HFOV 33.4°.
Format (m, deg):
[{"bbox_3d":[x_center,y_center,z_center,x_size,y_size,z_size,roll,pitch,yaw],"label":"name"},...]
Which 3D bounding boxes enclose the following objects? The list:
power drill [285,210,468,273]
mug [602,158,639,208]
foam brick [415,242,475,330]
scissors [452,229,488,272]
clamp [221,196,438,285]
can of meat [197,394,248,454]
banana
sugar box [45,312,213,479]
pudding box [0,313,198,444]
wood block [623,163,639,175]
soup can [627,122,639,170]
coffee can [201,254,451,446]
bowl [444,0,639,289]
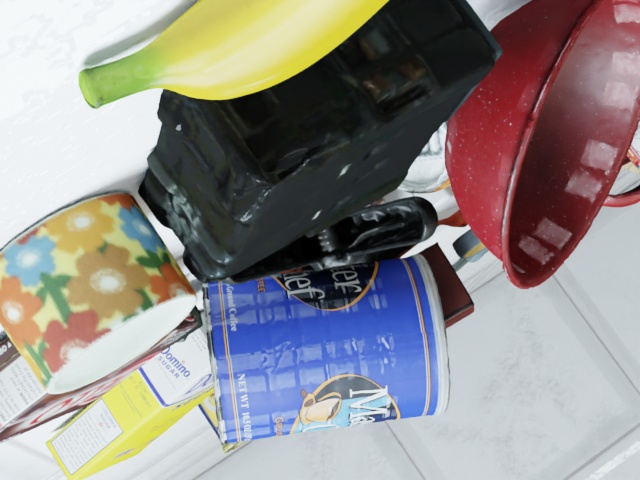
[{"bbox_3d":[0.048,0.010,0.830,0.188,0.057,0.184,-37,170,13],"label":"power drill"},{"bbox_3d":[0.178,-0.070,0.720,0.081,0.117,0.093,-27,157,-14],"label":"mug"},{"bbox_3d":[0.064,0.046,0.757,0.078,0.051,0.053,-31,168,2],"label":"foam brick"},{"bbox_3d":[0.111,0.011,0.823,0.096,0.016,0.202,-24,167,-36],"label":"scissors"},{"bbox_3d":[-0.004,0.001,0.622,0.120,0.039,0.171,-7,178,-5],"label":"clamp"},{"bbox_3d":[-0.060,0.116,0.897,0.102,0.084,0.057,-37,170,12],"label":"can of meat"},{"bbox_3d":[0.013,-0.092,0.281,0.198,0.037,0.069,-42,169,35],"label":"banana"},{"bbox_3d":[-0.119,0.115,0.814,0.176,0.048,0.093,-38,169,25],"label":"sugar box"},{"bbox_3d":[-0.127,0.062,0.549,0.090,0.039,0.113,-38,170,20],"label":"pudding box"},{"bbox_3d":[0.306,-0.131,0.781,0.205,0.090,0.091,-35,132,-22],"label":"wood block"},{"bbox_3d":[0.183,-0.099,0.618,0.068,0.102,0.068,-33,170,-7],"label":"soup can"},{"bbox_3d":[0.001,0.068,0.669,0.140,0.103,0.103,-7,166,-5],"label":"coffee can"},{"bbox_3d":[0.108,-0.059,0.523,0.161,0.055,0.162,-41,144,-39],"label":"bowl"}]
